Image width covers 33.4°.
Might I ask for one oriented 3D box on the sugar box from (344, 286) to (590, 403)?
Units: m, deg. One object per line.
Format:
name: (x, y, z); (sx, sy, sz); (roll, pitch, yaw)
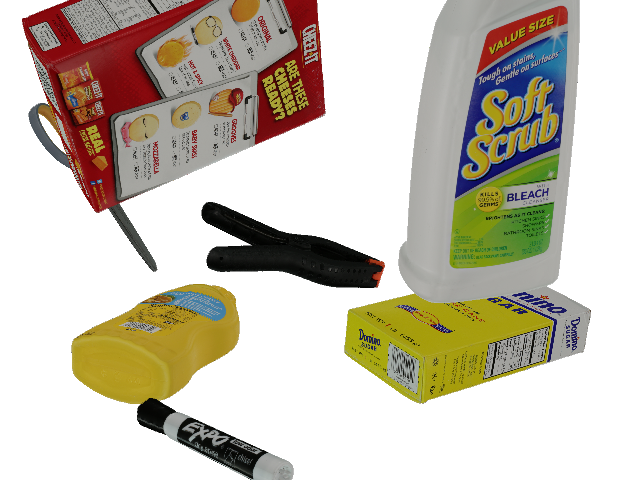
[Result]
sugar box: (0.116, 0.070, 0.833); (0.175, 0.048, 0.093); (-14, 28, -33)

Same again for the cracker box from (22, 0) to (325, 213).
cracker box: (-0.108, -0.134, 0.838); (0.213, 0.072, 0.164); (-26, -35, -15)

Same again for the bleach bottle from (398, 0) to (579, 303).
bleach bottle: (0.099, -0.089, 0.623); (0.102, 0.251, 0.068); (-8, 28, -11)

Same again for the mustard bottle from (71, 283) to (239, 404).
mustard bottle: (-0.126, 0.080, 0.935); (0.096, 0.058, 0.191); (8, 18, 22)

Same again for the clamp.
clamp: (-0.032, 0.017, 1.147); (0.210, 0.036, 0.164); (16, 18, -6)

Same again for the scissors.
scissors: (-0.220, -0.067, 1.092); (0.016, 0.201, 0.096); (-26, 27, 27)

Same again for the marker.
marker: (-0.067, 0.120, 0.639); (0.121, 0.020, 0.020); (16, 10, 38)
